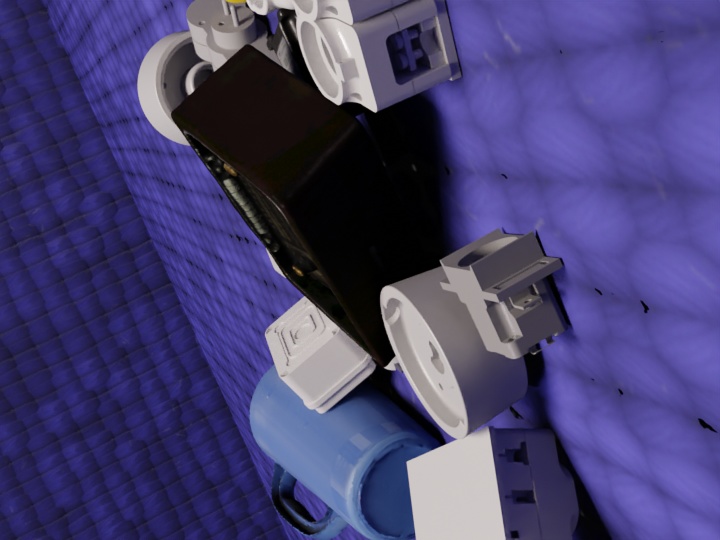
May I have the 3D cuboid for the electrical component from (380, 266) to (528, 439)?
[{"bbox_3d":[0.065,0.047,0.690,0.108,0.060,0.108,57,164,26],"label":"electrical component"}]

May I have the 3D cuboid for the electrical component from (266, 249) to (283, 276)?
[{"bbox_3d":[-0.063,-0.039,1.031,0.100,0.048,0.099,31,145,65],"label":"electrical component"}]

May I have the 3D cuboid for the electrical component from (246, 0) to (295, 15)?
[{"bbox_3d":[-0.045,-0.196,0.670,0.095,0.059,0.053,36,149,63],"label":"electrical component"}]

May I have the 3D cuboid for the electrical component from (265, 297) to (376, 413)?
[{"bbox_3d":[-0.039,0.076,1.038,0.057,0.078,0.113,48,-175,-25],"label":"electrical component"}]

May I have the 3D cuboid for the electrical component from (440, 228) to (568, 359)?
[{"bbox_3d":[0.084,0.014,0.610,0.063,0.042,0.081,63,167,-11],"label":"electrical component"}]

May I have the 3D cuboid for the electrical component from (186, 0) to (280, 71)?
[{"bbox_3d":[-0.103,-0.194,0.895,0.138,0.052,0.073,54,162,37],"label":"electrical component"}]

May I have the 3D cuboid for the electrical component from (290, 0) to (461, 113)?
[{"bbox_3d":[-0.008,-0.170,0.577,0.089,0.062,0.150,43,155,55],"label":"electrical component"}]

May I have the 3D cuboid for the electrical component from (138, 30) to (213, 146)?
[{"bbox_3d":[-0.144,-0.169,0.986,0.060,0.108,0.108,10,125,65],"label":"electrical component"}]

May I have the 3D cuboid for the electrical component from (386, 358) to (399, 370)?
[{"bbox_3d":[0.026,0.056,0.895,0.040,0.040,0.046,49,165,46],"label":"electrical component"}]

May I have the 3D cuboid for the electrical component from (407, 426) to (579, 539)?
[{"bbox_3d":[0.093,0.205,0.700,0.105,0.060,0.186,-38,53,55],"label":"electrical component"}]
